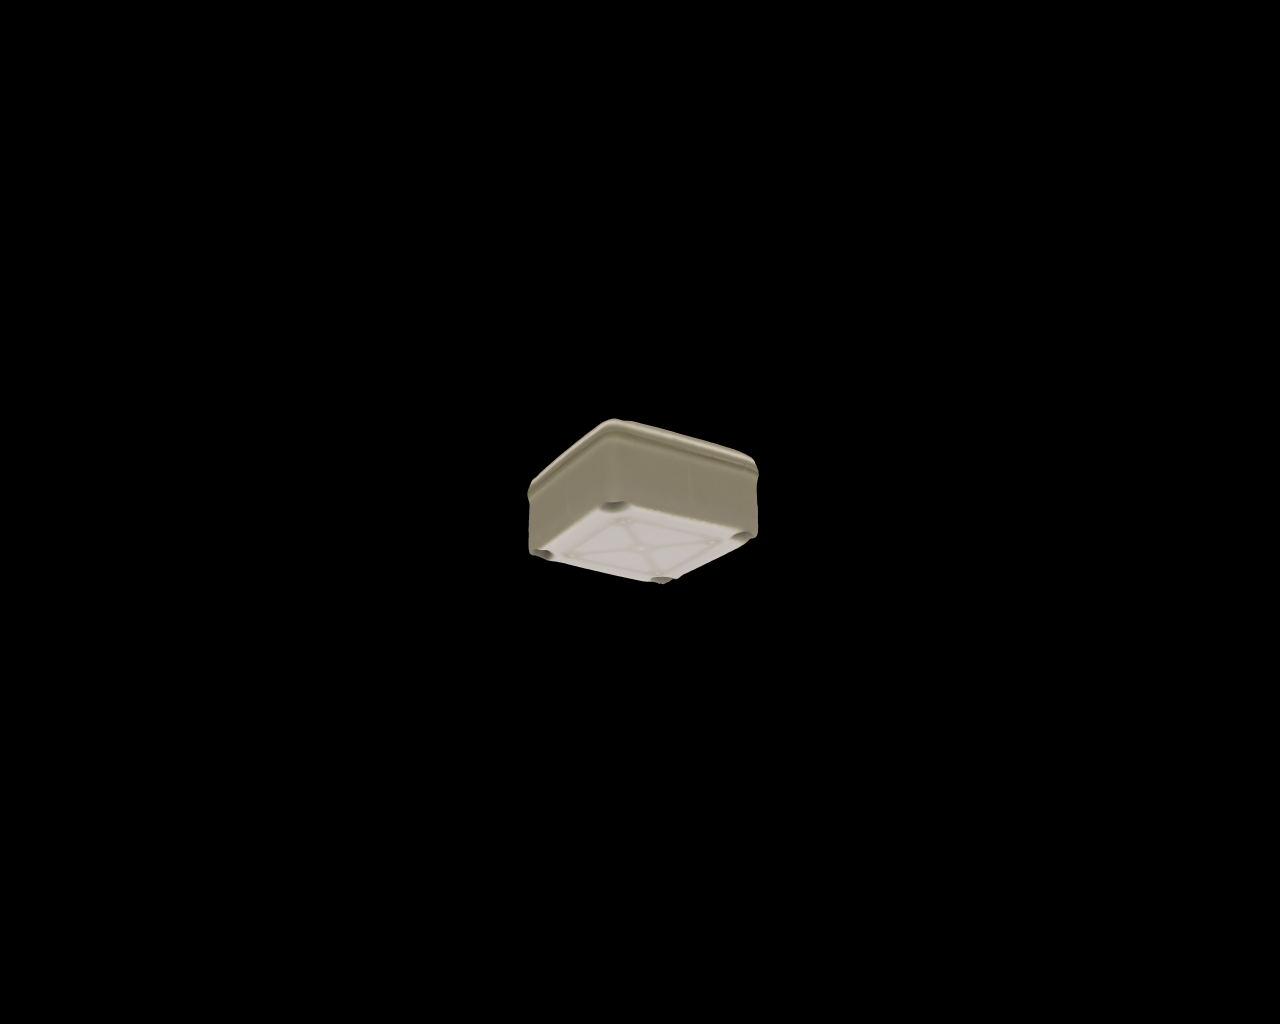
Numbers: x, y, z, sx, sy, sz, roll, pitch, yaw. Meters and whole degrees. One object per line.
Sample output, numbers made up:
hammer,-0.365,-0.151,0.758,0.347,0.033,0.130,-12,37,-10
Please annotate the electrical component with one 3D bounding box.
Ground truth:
electrical component,0.001,-0.003,0.650,0.109,0.056,0.108,14,-27,-29
